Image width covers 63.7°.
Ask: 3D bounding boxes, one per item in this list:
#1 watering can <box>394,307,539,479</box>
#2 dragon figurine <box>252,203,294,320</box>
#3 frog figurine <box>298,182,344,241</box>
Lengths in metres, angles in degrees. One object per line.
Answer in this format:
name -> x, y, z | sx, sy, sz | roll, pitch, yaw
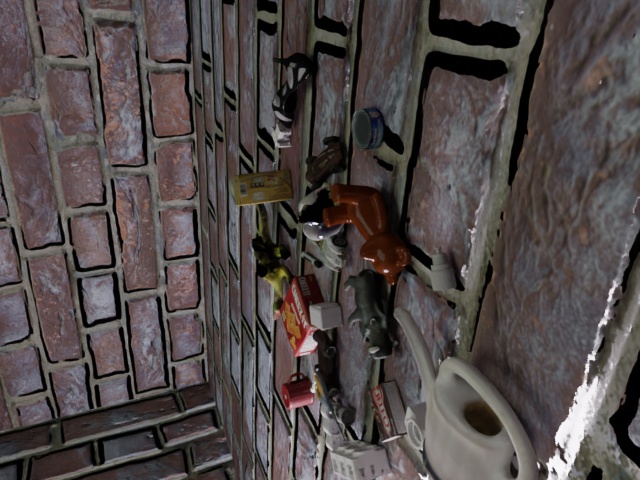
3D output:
watering can -> 0.214, 0.278, 0.839 | 0.353, 0.104, 0.220 | -132, 39, -54
dragon figurine -> -0.177, 0.065, 1.767 | 0.239, 0.122, 0.415 | 124, 136, -70
frog figurine -> 0.004, -0.063, 1.258 | 0.158, 0.122, 0.138 | 125, 163, -81
